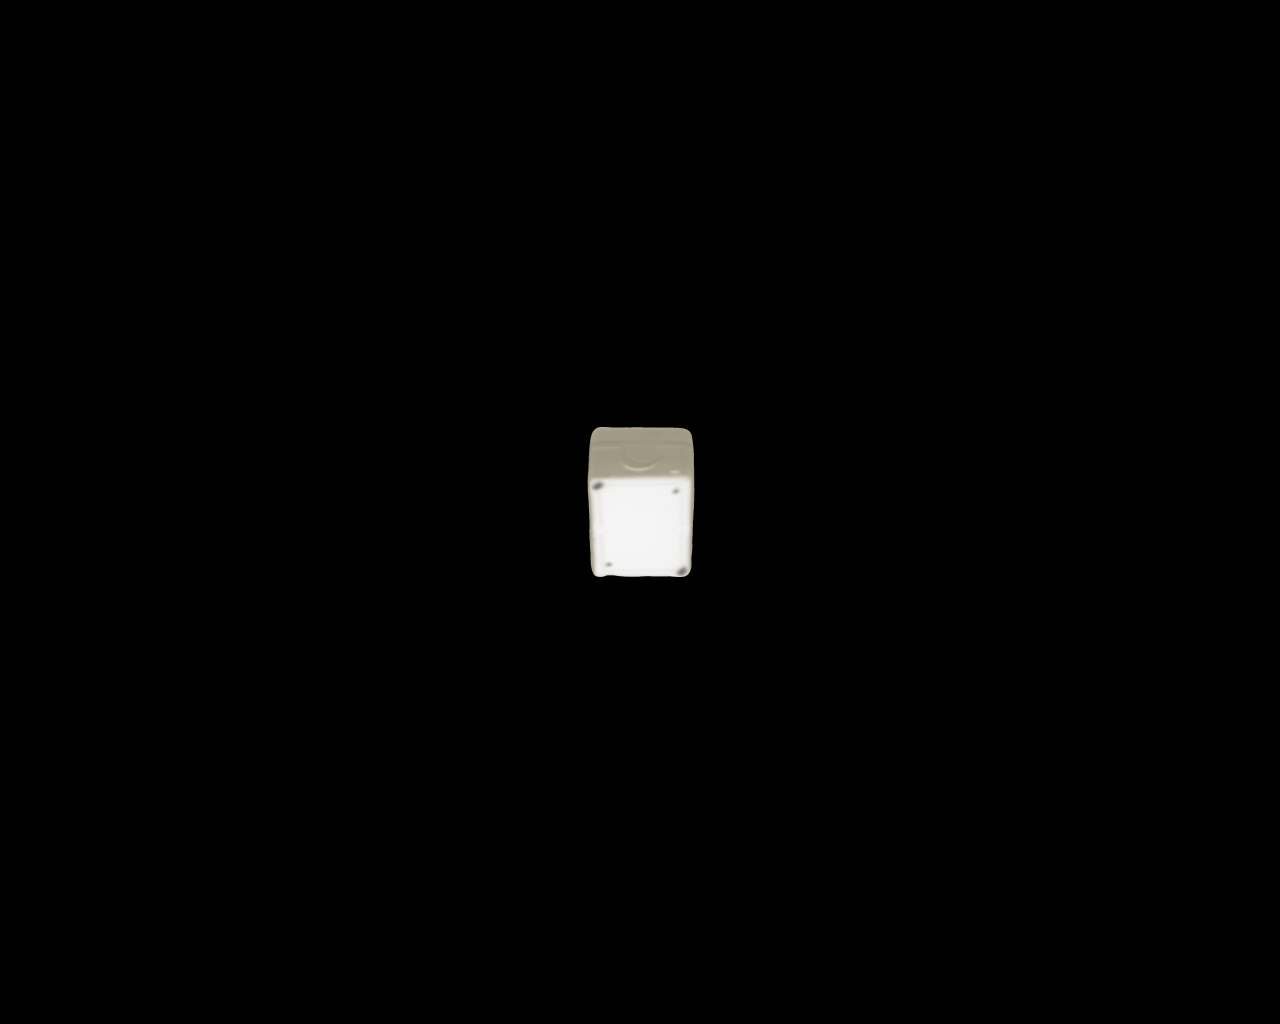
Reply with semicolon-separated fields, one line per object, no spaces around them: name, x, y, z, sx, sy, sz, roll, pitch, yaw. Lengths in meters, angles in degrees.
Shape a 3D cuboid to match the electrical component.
electrical component;0.001;-0.003;0.650;0.062;0.096;0.061;0;40;0
